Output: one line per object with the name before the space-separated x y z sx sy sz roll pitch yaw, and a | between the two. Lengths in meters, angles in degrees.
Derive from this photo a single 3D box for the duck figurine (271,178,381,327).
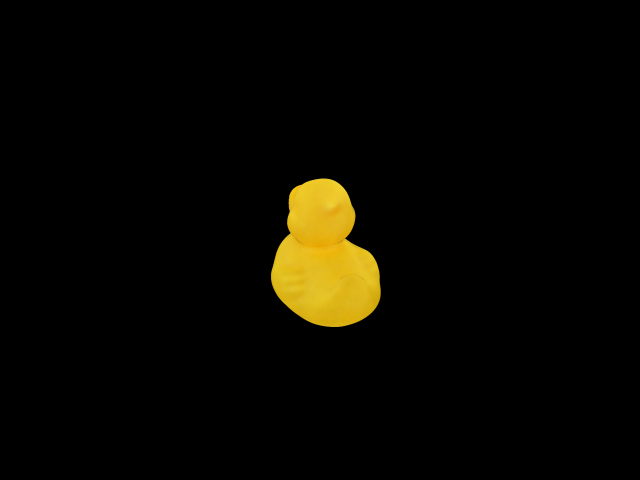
duck figurine | 0.004 0.001 0.400 0.078 0.086 0.104 -13 38 -18
